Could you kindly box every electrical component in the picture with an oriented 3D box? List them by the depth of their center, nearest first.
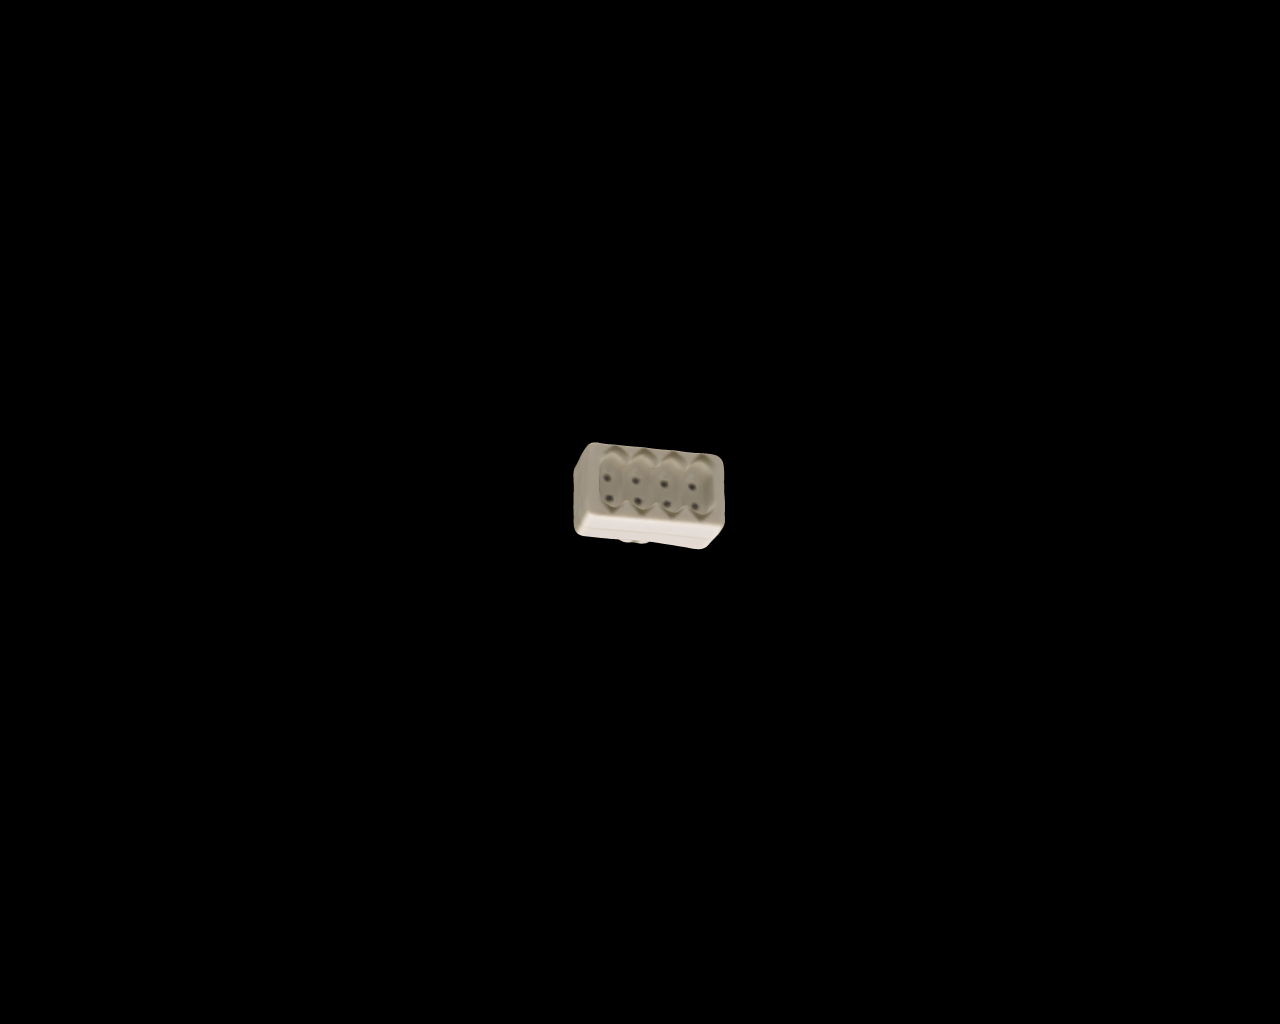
[{"bbox_3d":[0.001,-0.003,0.650,0.083,0.047,0.075,6,-23,-14],"label":"electrical component"}]
